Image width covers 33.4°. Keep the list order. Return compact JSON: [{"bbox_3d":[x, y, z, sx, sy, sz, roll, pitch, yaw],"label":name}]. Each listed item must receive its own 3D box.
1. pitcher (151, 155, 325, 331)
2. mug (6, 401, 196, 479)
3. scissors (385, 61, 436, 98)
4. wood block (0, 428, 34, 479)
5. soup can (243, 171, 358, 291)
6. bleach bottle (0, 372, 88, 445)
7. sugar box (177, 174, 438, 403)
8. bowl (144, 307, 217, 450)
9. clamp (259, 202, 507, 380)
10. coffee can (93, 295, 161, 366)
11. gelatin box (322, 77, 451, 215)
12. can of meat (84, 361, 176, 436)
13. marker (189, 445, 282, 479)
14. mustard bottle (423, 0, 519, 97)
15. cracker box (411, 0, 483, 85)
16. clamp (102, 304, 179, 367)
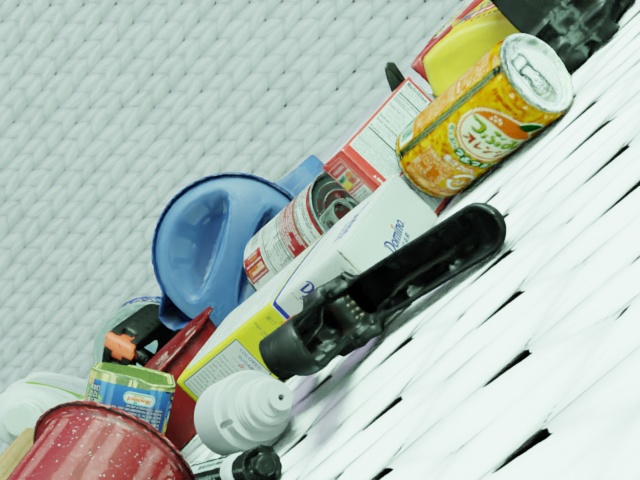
[{"bbox_3d":[-0.064,0.000,0.977,0.149,0.145,0.243,-3,2,-1],"label":"pitcher"},{"bbox_3d":[-0.104,0.137,0.500,0.117,0.093,0.081,-2,33,24],"label":"mug"},{"bbox_3d":[0.088,-0.113,0.854,0.096,0.016,0.202,-35,-18,-10],"label":"scissors"},{"bbox_3d":[-0.216,0.209,0.732,0.091,0.090,0.206,-47,5,-1],"label":"wood block"},{"bbox_3d":[-0.005,0.001,0.794,0.102,0.068,0.068,-40,7,46],"label":"soup can"},{"bbox_3d":[-0.250,0.157,0.963,0.251,0.102,0.068,110,170,-82],"label":"bleach bottle"},{"bbox_3d":[-0.010,0.039,0.663,0.177,0.048,0.093,-37,10,40],"label":"sugar box"},{"bbox_3d":[-0.120,0.125,0.802,0.162,0.055,0.162,-45,5,5],"label":"bowl"},{"bbox_3d":[0.021,0.030,0.518,0.120,0.039,0.171,-26,-2,-12],"label":"clamp"},{"bbox_3d":[-0.182,0.113,1.129,0.103,0.103,0.140,-46,5,-5],"label":"coffee can"},{"bbox_3d":[0.055,-0.052,0.690,0.089,0.073,0.030,-50,6,-36],"label":"gelatin box"},{"bbox_3d":[-0.124,0.122,0.662,0.102,0.057,0.084,166,117,-80],"label":"can of meat"},{"bbox_3d":[-0.045,0.113,0.515,0.020,0.020,0.121,-48,6,-27],"label":"marker"},{"bbox_3d":[0.147,-0.161,0.838,0.096,0.058,0.191,-16,16,24],"label":"mustard bottle"},{"bbox_3d":[0.190,-0.227,0.999,0.214,0.072,0.164,-45,4,21],"label":"cracker box"},{"bbox_3d":[-0.153,0.098,0.960,0.164,0.036,0.210,-62,-8,-16],"label":"clamp"}]
